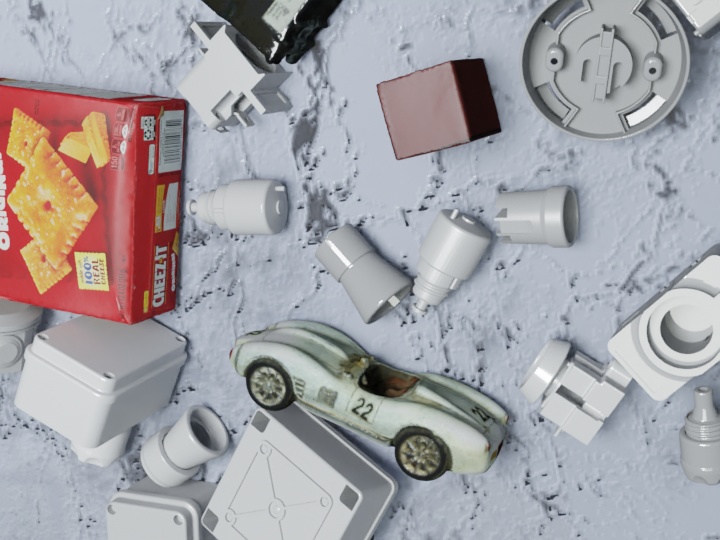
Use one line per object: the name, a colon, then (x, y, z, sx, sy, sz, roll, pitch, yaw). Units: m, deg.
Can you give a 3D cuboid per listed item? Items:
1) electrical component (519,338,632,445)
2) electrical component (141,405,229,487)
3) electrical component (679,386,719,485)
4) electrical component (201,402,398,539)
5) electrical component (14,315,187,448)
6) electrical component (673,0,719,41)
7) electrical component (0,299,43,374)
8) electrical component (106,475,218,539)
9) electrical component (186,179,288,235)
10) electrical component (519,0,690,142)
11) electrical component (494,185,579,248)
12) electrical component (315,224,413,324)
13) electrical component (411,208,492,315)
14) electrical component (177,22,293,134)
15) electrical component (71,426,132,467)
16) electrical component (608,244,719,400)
electrical component: (0.139, 0.077, 0.710, 0.055, 0.048, 0.066, 33, 111, 5)
electrical component: (-0.136, 0.136, 0.829, 0.055, 0.045, 0.045, -37, 85, 23)
electrical component: (0.220, 0.103, 0.684, 0.035, 0.035, 0.061, -3, 109, 22)
electrical component: (-0.044, 0.168, 0.777, 0.109, 0.056, 0.108, 36, 108, 28)
electrical component: (-0.191, 0.075, 0.802, 0.078, 0.113, 0.057, 27, 111, 15)
electrical component: (0.200, -0.174, 0.610, 0.061, 0.096, 0.061, -39, 85, 22)
electrical component: (-0.296, 0.045, 0.858, 0.080, 0.080, 0.051, 19, 112, 17)
electrical component: (-0.152, 0.225, 0.846, 0.078, 0.057, 0.113, 3, 101, 21)
electrical component: (-0.089, -0.045, 0.779, 0.078, 0.040, 0.040, 1, 100, 22)
electrical component: (0.148, -0.128, 0.653, 0.099, 0.064, 0.099, 5, 112, 13)
electrical component: (0.115, -0.034, 0.701, 0.046, 0.040, 0.040, 0, 100, 27)
electrical component: (0.000, 0.000, 0.753, 0.065, 0.044, 0.044, 48, 113, 12)
electrical component: (0.058, -0.005, 0.729, 0.040, 0.040, 0.078, 32, 110, 13)
electrical component: (-0.092, -0.135, 0.762, 0.064, 0.042, 0.081, -41, 83, 25)
electrical component: (-0.202, 0.121, 0.853, 0.043, 0.043, 0.062, 25, 107, 16)
electrical component: (0.205, 0.033, 0.669, 0.050, 0.056, 0.089, 48, 113, 7)
